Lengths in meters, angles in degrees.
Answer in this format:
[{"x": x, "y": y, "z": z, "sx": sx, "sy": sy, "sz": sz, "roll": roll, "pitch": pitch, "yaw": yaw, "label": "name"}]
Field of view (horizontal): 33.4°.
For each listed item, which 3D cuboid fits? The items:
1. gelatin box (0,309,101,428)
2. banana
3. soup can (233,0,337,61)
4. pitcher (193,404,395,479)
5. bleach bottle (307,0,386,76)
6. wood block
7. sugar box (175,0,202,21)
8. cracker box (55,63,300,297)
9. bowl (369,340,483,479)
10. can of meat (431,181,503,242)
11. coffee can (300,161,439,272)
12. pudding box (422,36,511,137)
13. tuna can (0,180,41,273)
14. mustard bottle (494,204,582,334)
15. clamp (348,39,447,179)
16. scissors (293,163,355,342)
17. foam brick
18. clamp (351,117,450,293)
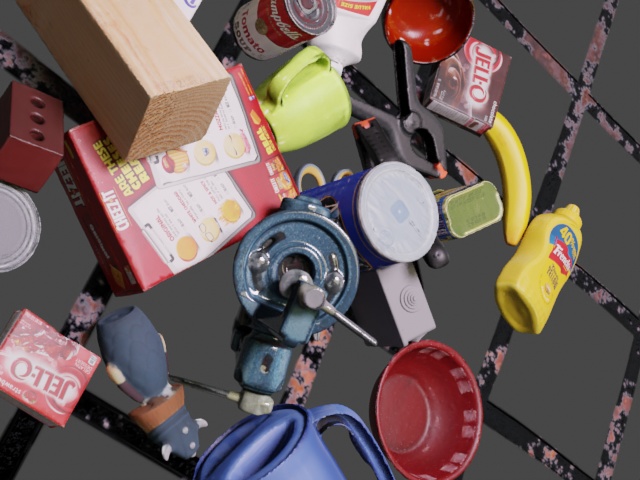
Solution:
[{"x": -0.251, "y": 0.116, "z": 0.956, "sx": 0.089, "sy": 0.030, "sz": 0.073, "roll": 39, "pitch": 60, "yaw": -25, "label": "gelatin box"}, {"x": 0.235, "y": -0.093, "z": 1.374, "sx": 0.069, "sy": 0.037, "sz": 0.198, "roll": -23, "pitch": 93, "yaw": -9, "label": "banana"}, {"x": -0.039, "y": -0.238, "z": 1.143, "sx": 0.068, "sy": 0.102, "sz": 0.068, "roll": 8, "pitch": 76, "yaw": -37, "label": "soup can"}, {"x": -0.001, "y": 0.285, "z": 1.051, "sx": 0.242, "sy": 0.149, "sz": 0.144, "roll": 58, "pitch": 42, "yaw": -18, "label": "pitcher"}, {"x": 0.041, "y": -0.295, "z": 1.244, "sx": 0.102, "sy": 0.068, "sz": 0.251, "roll": 24, "pitch": 70, "yaw": -31, "label": "bleach bottle"}, {"x": -0.182, "y": -0.184, "z": 0.975, "sx": 0.090, "sy": 0.091, "sz": 0.206, "roll": -22, "pitch": 67, "yaw": -37, "label": "wood block"}, {"x": -0.145, "y": -0.308, "z": 1.111, "sx": 0.093, "sy": 0.048, "sz": 0.176, "roll": 37, "pitch": 60, "yaw": -26, "label": "sugar box"}, {"x": -0.139, "y": -0.062, "z": 1.053, "sx": 0.213, "sy": 0.072, "sz": 0.164, "roll": -29, "pitch": 98, "yaw": -37, "label": "cracker box"}, {"x": 0.108, "y": 0.195, "z": 1.204, "sx": 0.161, "sy": 0.055, "sz": 0.162, "roll": 8, "pitch": 76, "yaw": -37, "label": "bowl"}, {"x": 0.154, "y": -0.031, "z": 1.265, "sx": 0.101, "sy": 0.084, "sz": 0.057, "roll": -23, "pitch": 96, "yaw": -39, "label": "can of meat"}, {"x": 0.039, "y": -0.017, "z": 1.115, "sx": 0.102, "sy": 0.141, "sz": 0.103, "roll": 8, "pitch": 76, "yaw": -35, "label": "coffee can"}, {"x": 0.182, "y": -0.197, "z": 1.333, "sx": 0.090, "sy": 0.039, "sz": 0.113, "roll": 23, "pitch": 68, "yaw": -11, "label": "pudding box"}, {"x": -0.294, "y": -0.011, "z": 0.945, "sx": 0.085, "sy": 0.034, "sz": 0.086, "roll": 8, "pitch": 77, "yaw": -36, "label": "tuna can"}, {"x": 0.291, "y": 0.023, "z": 1.375, "sx": 0.191, "sy": 0.058, "sz": 0.096, "roll": -54, "pitch": 129, "yaw": -32, "label": "mustard bottle"}, {"x": 0.104, "y": -0.150, "z": 1.272, "sx": 0.120, "sy": 0.039, "sz": 0.171, "roll": -49, "pitch": 116, "yaw": -11, "label": "clamp"}, {"x": -0.008, "y": 0.001, "z": 1.177, "sx": 0.096, "sy": 0.016, "sz": 0.201, "roll": 32, "pitch": 63, "yaw": -27, "label": "scissors"}, {"x": -0.264, "y": -0.092, "z": 0.953, "sx": 0.052, "sy": 0.051, "sz": 0.078, "roll": 22, "pitch": 38, "yaw": -34, "label": "foam brick"}, {"x": 0.088, "y": -0.042, "z": 1.191, "sx": 0.036, "sy": 0.165, "sz": 0.210, "roll": -19, "pitch": 84, "yaw": -11, "label": "clamp"}]
